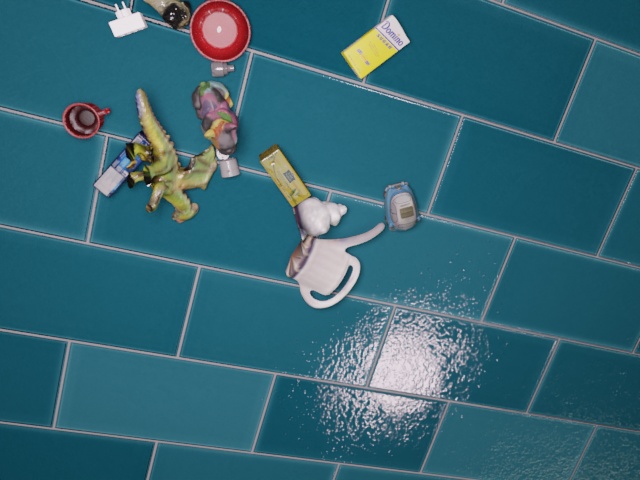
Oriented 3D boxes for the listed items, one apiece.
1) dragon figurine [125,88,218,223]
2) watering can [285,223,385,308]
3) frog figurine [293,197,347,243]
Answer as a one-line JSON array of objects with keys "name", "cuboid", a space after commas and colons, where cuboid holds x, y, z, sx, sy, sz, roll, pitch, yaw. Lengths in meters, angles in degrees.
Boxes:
[{"name": "dragon figurine", "cuboid": [-0.398, -0.218, 1.433, 0.245, 0.123, 0.402, -17, 128, -43]}, {"name": "watering can", "cuboid": [0.035, 0.053, 1.608, 0.223, 0.105, 0.345, 28, 102, -16]}, {"name": "frog figurine", "cuboid": [0.005, -0.078, 1.548, 0.159, 0.140, 0.120, -18, 127, -2]}]
